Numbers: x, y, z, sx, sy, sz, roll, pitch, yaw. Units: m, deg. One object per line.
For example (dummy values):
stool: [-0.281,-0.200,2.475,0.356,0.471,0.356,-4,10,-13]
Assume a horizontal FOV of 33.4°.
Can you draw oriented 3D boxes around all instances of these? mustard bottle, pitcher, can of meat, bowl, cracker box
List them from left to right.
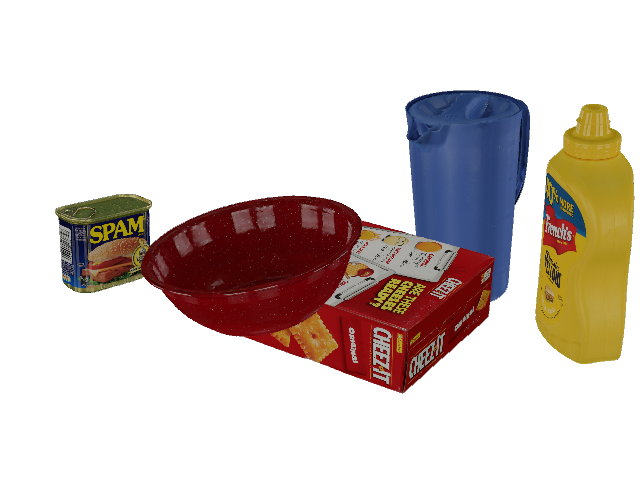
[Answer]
can of meat: [-0.231,0.003,1.151,0.101,0.084,0.058,-16,26,-41]
bowl: [-0.045,0.024,0.776,0.162,0.055,0.162,-10,24,4]
cracker box: [0.026,0.047,0.975,0.214,0.072,0.163,17,30,31]
pitcher: [0.178,-0.053,1.271,0.149,0.243,0.145,-1,24,5]
mustard bottle: [0.200,-0.010,0.806,0.058,0.192,0.096,-5,26,-7]
